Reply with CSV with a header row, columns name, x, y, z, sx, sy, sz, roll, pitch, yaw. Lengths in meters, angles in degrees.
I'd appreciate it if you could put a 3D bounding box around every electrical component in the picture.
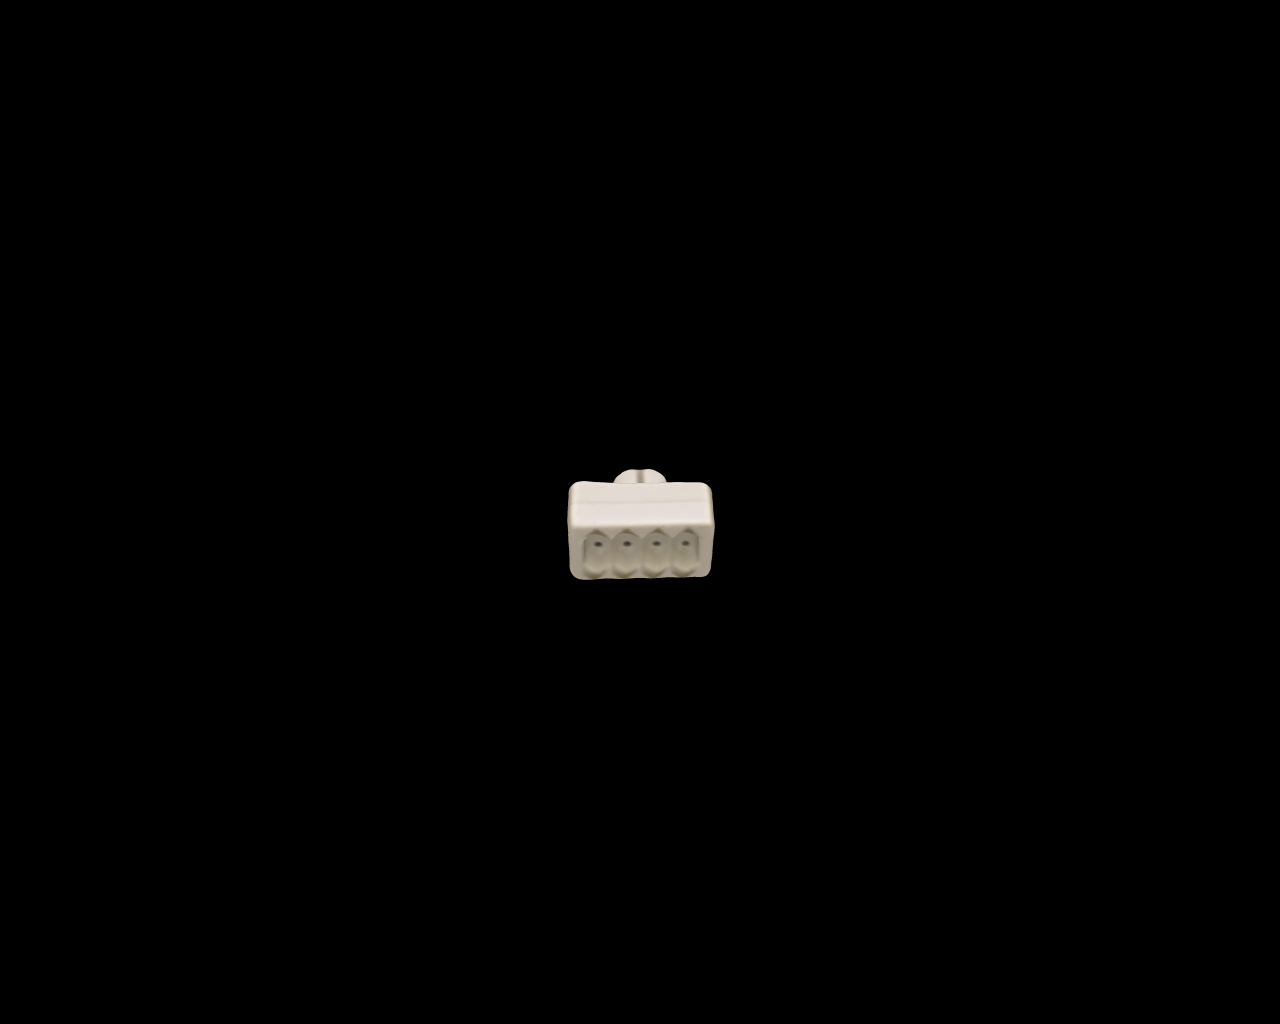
name,x,y,z,sx,sy,sz,roll,pitch,yaw
electrical component,0.001,-0.003,0.650,0.083,0.076,0.047,0,-43,0
